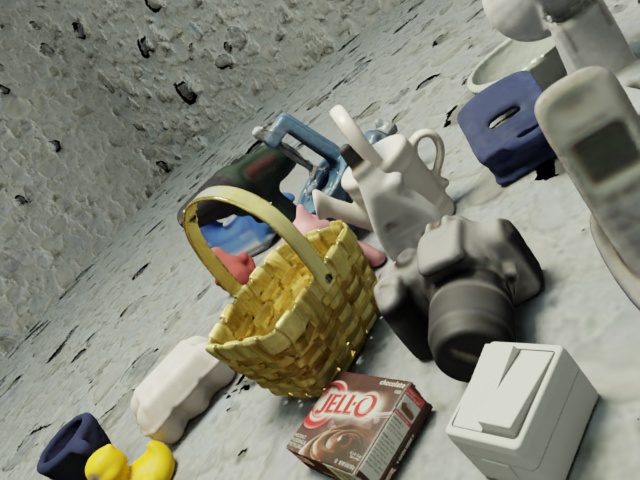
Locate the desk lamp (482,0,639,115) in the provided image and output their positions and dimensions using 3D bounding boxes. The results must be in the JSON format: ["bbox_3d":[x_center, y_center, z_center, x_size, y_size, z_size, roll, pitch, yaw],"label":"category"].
[{"bbox_3d":[0.289,-0.251,0.636,0.118,0.214,0.203,-39,20,7],"label":"desk lamp"}]

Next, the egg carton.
[{"bbox_3d":[-0.188,0.200,0.783,0.150,0.069,0.107,-48,21,-18],"label":"egg carton"}]

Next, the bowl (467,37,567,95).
[{"bbox_3d":[0.295,-0.237,0.799,0.167,0.075,0.167,-35,21,16],"label":"bowl"}]

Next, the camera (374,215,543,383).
[{"bbox_3d":[0.111,0.053,0.498,0.143,0.101,0.137,-29,23,29],"label":"camera"}]

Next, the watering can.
[{"bbox_3d":[0.069,-0.081,0.714,0.173,0.194,0.100,-45,21,-10],"label":"watering can"}]

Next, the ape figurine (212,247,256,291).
[{"bbox_3d":[-0.162,0.048,1.017,0.078,0.092,0.076,-39,20,5],"label":"ape figurine"}]

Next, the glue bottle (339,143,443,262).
[{"bbox_3d":[0.079,-0.040,0.643,0.078,0.173,0.037,-31,23,26],"label":"glue bottle"}]

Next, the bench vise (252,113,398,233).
[{"bbox_3d":[0.013,-0.120,0.858,0.208,0.220,0.121,-51,22,-24],"label":"bench vise"}]

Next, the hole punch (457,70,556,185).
[{"bbox_3d":[0.231,-0.137,0.687,0.108,0.091,0.101,-33,22,21],"label":"hole punch"}]

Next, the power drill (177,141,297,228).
[{"bbox_3d":[-0.081,-0.036,0.872,0.075,0.209,0.230,-18,30,47],"label":"power drill"}]

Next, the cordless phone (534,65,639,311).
[{"bbox_3d":[0.233,-0.046,0.359,0.147,0.185,0.094,-33,22,20],"label":"cordless phone"}]

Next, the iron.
[{"bbox_3d":[-0.179,-0.040,1.154,0.257,0.142,0.119,-27,25,35],"label":"iron"}]

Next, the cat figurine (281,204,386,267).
[{"bbox_3d":[0.007,0.003,0.765,0.067,0.118,0.127,-50,22,-21],"label":"cat figurine"}]

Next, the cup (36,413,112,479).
[{"bbox_3d":[-0.305,0.294,0.764,0.117,0.095,0.092,-17,31,48],"label":"cup"}]

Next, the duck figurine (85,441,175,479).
[{"bbox_3d":[-0.233,0.278,0.681,0.105,0.086,0.077,-49,22,-20],"label":"duck figurine"}]
